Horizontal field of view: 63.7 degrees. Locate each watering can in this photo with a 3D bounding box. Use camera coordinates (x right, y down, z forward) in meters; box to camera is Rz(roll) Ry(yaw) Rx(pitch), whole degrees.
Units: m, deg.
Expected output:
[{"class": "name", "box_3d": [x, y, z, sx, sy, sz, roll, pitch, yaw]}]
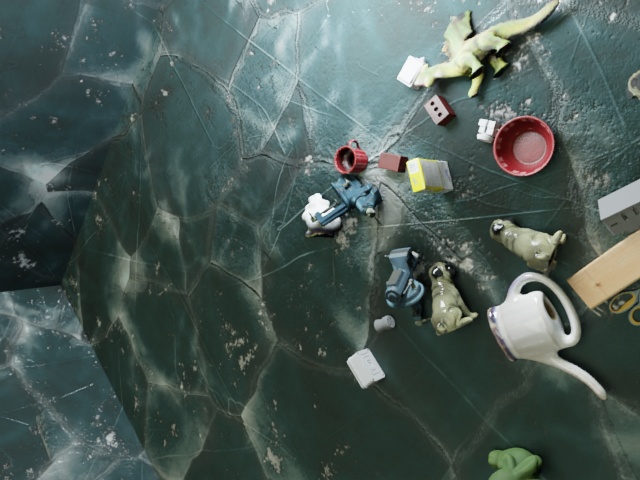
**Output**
[{"class": "watering can", "box_3d": [0.578, 0.262, 1.348, 0.221, 0.104, 0.352, -31, 71, 38]}]

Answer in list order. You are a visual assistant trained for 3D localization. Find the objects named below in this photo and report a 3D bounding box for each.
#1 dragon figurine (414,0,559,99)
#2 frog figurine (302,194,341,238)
[{"class": "dragon figurine", "box_3d": [0.441, -0.567, 1.460, 0.405, 0.121, 0.247, -42, 57, 23]}, {"class": "frog figurine", "box_3d": [0.006, -0.092, 1.826, 0.137, 0.122, 0.161, -3, 79, 8]}]
